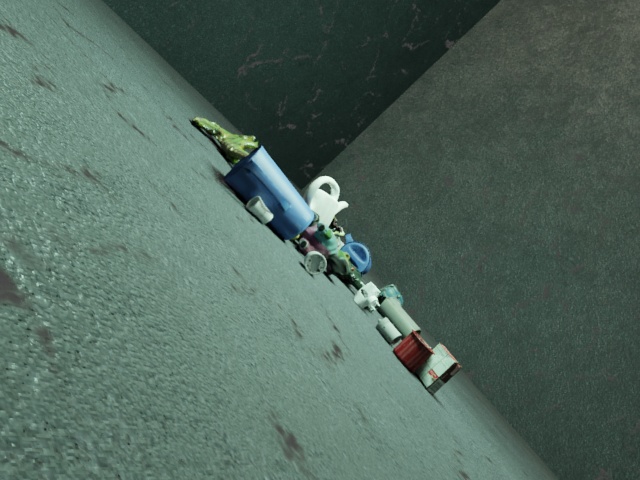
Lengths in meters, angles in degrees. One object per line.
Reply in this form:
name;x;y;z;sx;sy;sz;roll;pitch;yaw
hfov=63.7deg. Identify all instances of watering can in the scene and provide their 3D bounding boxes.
watering can;0.005;-0.086;1.713;0.105;0.225;0.344;29;-3;21

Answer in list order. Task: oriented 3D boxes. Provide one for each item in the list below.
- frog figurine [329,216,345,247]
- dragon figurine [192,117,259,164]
frog figurine;0.034;-0.014;2.263;0.138;0.125;0.156;39;-34;14
dragon figurine;-0.332;-0.339;1.764;0.241;0.121;0.415;27;9;-20
